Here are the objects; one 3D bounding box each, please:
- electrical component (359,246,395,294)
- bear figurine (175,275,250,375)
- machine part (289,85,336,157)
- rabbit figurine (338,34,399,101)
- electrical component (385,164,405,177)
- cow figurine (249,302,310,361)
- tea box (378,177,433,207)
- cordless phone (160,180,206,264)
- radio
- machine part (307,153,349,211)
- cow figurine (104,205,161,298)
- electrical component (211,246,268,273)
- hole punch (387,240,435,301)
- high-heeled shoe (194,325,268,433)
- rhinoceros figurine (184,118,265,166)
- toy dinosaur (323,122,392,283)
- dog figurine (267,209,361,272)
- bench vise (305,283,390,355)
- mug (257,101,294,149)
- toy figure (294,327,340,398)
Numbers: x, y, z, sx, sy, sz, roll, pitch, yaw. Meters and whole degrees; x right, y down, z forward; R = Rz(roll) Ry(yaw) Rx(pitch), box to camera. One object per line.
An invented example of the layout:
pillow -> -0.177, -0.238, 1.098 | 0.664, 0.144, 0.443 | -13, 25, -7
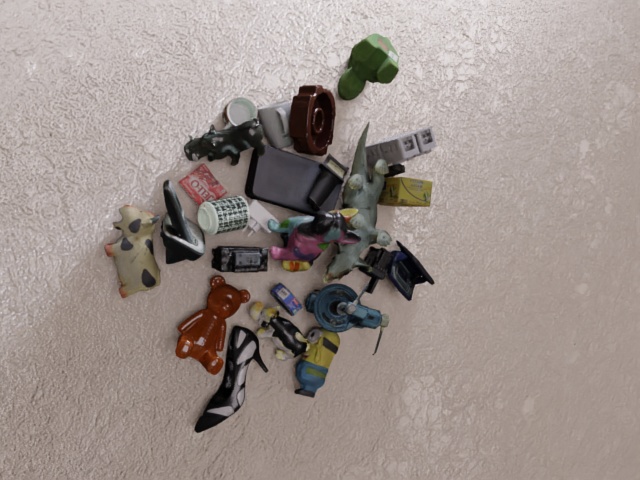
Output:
electrical component -> 0.140, 0.078, 1.421 | 0.047, 0.075, 0.119 | 33, 82, -21
bear figurine -> -0.241, 0.189, 1.240 | 0.120, 0.132, 0.196 | 37, 85, -21
machine part -> -0.018, -0.288, 1.301 | 0.056, 0.179, 0.179 | 8, 90, 22
rabbit figurine -> 0.103, -0.435, 1.356 | 0.121, 0.170, 0.159 | 32, 39, -22
electrical component -> 0.194, -0.183, 1.423 | 0.094, 0.063, 0.021 | 5, 73, -65
cow figurine -> -0.100, 0.216, 1.306 | 0.167, 0.098, 0.068 | 52, 47, -17
tea box -> 0.202, -0.122, 1.386 | 0.098, 0.170, 0.068 | 4, 91, -24
cordless phone -> -0.314, -0.053, 1.173 | 0.089, 0.147, 0.184 | -13, 117, -7
radio -> -0.064, -0.140, 1.329 | 0.229, 0.073, 0.131 | 15, 87, -21
machine part -> 0.014, -0.136, 1.302 | 0.084, 0.039, 0.139 | 35, 76, -29
cow figurine -> -0.403, 0.018, 1.188 | 0.127, 0.085, 0.194 | -16, 96, -15
electrical component -> -0.185, 0.044, 1.252 | 0.115, 0.134, 0.058 | -1, 93, -24
hole punch -> 0.232, 0.086, 1.442 | 0.092, 0.116, 0.142 | -40, 110, 7
high-heeled shoe -> -0.232, 0.325, 1.274 | 0.249, 0.086, 0.145 | -42, 104, -21
rhinoceros figurine -> -0.217, -0.220, 1.231 | 0.190, 0.112, 0.073 | -13, 77, 11
toy dinosaur -> 0.098, -0.077, 1.362 | 0.131, 0.192, 0.404 | 13, 72, -15
dog figurine -> -0.003, -0.004, 1.252 | 0.191, 0.219, 0.108 | 45, 39, -56
bench vise -> 0.078, 0.179, 1.318 | 0.224, 0.240, 0.129 | 27, 78, -3
mug -> -0.095, -0.275, 1.296 | 0.081, 0.110, 0.107 | -25, 113, -22
toy figure -> -0.009, 0.308, 1.365 | 0.089, 0.082, 0.180 | 26, 74, -40
